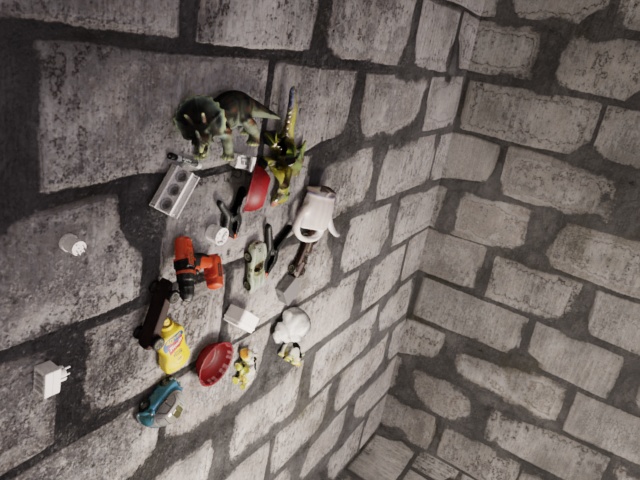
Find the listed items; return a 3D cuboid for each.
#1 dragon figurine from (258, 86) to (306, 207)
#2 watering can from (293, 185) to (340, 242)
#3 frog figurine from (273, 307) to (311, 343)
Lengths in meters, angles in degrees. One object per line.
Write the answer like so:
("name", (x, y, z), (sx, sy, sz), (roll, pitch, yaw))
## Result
("dragon figurine", (-0.102, -0.298, 1.726), (0.244, 0.122, 0.407), (-29, 137, -75))
("watering can", (0.006, -0.101, 2.008), (0.348, 0.104, 0.223), (-1, 108, -60))
("frog figurine", (-0.119, 0.347, 2.082), (0.160, 0.121, 0.138), (-10, 85, -49))
